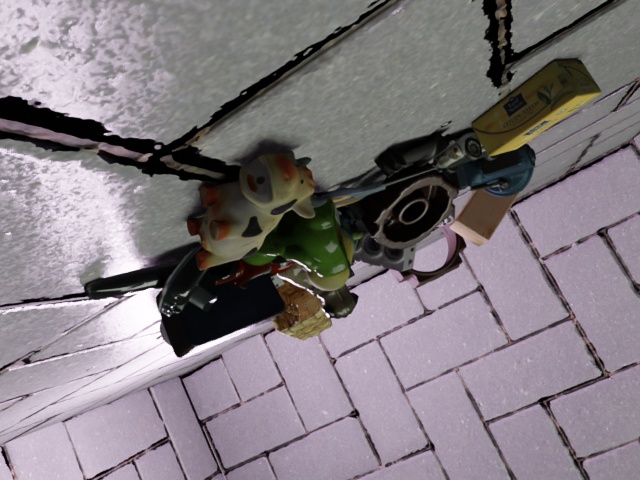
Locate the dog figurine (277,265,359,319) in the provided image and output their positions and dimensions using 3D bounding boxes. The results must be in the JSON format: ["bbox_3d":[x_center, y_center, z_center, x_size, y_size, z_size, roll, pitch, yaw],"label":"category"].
[{"bbox_3d":[-0.016,0.089,1.139,0.172,0.190,0.121,-18,167,-35],"label":"dog figurine"}]

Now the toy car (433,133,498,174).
[{"bbox_3d":[0.289,-0.170,0.975,0.202,0.056,0.073,-19,174,-32],"label":"toy car"}]

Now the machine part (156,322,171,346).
[{"bbox_3d":[-0.286,0.181,1.249,0.243,0.079,0.079,-29,170,19],"label":"machine part"}]

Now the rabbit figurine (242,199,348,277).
[{"bbox_3d":[-0.053,0.004,0.833,0.170,0.121,0.159,-13,168,9],"label":"rabbit figurine"}]

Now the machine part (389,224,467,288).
[{"bbox_3d":[0.266,0.010,1.417,0.201,0.201,0.087,-25,166,-9],"label":"machine part"}]

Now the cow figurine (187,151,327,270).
[{"bbox_3d":[-0.077,-0.036,0.636,0.127,0.085,0.195,-14,162,-30],"label":"cow figurine"}]

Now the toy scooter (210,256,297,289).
[{"bbox_3d":[-0.114,0.041,0.960,0.184,0.075,0.135,-22,166,-14],"label":"toy scooter"}]

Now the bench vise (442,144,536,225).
[{"bbox_3d":[0.360,-0.138,1.150,0.224,0.129,0.240,-30,165,32],"label":"bench vise"}]

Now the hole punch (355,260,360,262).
[{"bbox_3d":[0.121,-0.011,1.283,0.116,0.092,0.142,-36,164,26],"label":"hole punch"}]

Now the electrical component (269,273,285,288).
[{"bbox_3d":[-0.114,0.095,1.258,0.063,0.021,0.093,-26,127,1],"label":"electrical component"}]

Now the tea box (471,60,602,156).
[{"bbox_3d":[0.344,-0.210,0.865,0.098,0.068,0.169,-19,169,-39],"label":"tea box"}]

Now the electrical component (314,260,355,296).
[{"bbox_3d":[0.017,0.054,1.261,0.134,0.115,0.058,-34,172,36],"label":"electrical component"}]

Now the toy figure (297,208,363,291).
[{"bbox_3d":[0.029,0.015,0.981,0.082,0.089,0.180,-55,-176,38],"label":"toy figure"}]

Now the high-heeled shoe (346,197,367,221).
[{"bbox_3d":[0.119,-0.074,1.095,0.248,0.086,0.145,11,-171,-37],"label":"high-heeled shoe"}]

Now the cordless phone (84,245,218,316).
[{"bbox_3d":[-0.258,0.075,0.823,0.184,0.088,0.146,-10,165,-23],"label":"cordless phone"}]

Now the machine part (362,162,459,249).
[{"bbox_3d":[0.160,-0.061,0.964,0.179,0.056,0.179,-19,141,-17],"label":"machine part"}]

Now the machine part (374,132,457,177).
[{"bbox_3d":[0.152,-0.136,0.851,0.139,0.039,0.084,-22,178,-34],"label":"machine part"}]

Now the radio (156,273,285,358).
[{"bbox_3d":[-0.187,0.120,1.022,0.229,0.131,0.073,-16,166,-47],"label":"radio"}]
